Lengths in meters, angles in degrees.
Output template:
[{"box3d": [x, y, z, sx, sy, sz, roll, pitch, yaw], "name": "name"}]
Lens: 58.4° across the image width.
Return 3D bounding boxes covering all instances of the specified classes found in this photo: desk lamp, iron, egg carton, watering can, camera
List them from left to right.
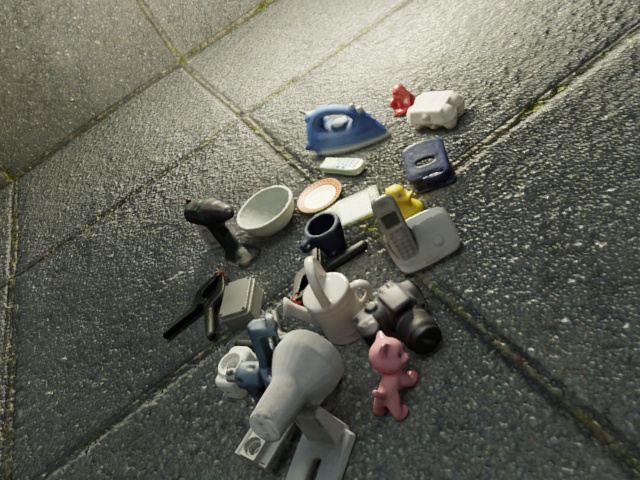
[{"box3d": [-0.024, 0.284, 0.937, 0.117, 0.214, 0.203, -4, 45, 32], "name": "desk lamp"}, {"box3d": [0.010, 0.115, 1.119, 0.173, 0.195, 0.100, -35, 37, -4], "name": "watering can"}, {"box3d": [0.064, -0.334, 1.632, 0.257, 0.142, 0.119, -4, 45, 32], "name": "iron"}, {"box3d": [0.147, 0.152, 1.057, 0.143, 0.101, 0.136, -36, 37, -4], "name": "camera"}, {"box3d": [0.307, -0.345, 1.529, 0.149, 0.070, 0.107, 8, 53, 41], "name": "egg carton"}]

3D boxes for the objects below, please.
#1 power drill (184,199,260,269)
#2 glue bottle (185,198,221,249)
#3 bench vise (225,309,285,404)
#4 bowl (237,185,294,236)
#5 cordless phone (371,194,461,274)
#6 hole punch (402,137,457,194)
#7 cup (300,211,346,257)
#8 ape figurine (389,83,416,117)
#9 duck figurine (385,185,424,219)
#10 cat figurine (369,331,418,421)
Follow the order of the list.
[{"box3d": [-0.244, -0.025, 1.449, 0.228, 0.209, 0.076, 15, 57, 44], "name": "power drill"}, {"box3d": [-0.310, -0.049, 1.554, 0.078, 0.174, 0.037, -16, 40, 21], "name": "glue bottle"}, {"box3d": [-0.093, 0.227, 1.046, 0.207, 0.220, 0.121, -28, 37, 6], "name": "bench vise"}, {"box3d": [-0.133, -0.065, 1.526, 0.167, 0.075, 0.167, -20, 39, 17], "name": "bowl"}, {"box3d": [0.191, -0.032, 1.162, 0.147, 0.186, 0.094, -29, 37, 5], "name": "cordless phone"}, {"box3d": [0.257, -0.177, 1.358, 0.108, 0.091, 0.101, -18, 39, 18], "name": "hole punch"}, {"box3d": [0.012, 0.005, 1.326, 0.118, 0.095, 0.091, -45, 39, -16], "name": "cup"}, {"box3d": [0.231, -0.404, 1.631, 0.076, 0.092, 0.077, -33, 37, -1], "name": "ape figurine"}, {"box3d": [0.178, -0.090, 1.320, 0.104, 0.086, 0.077, -2, 47, 35], "name": "duck figurine"}, {"box3d": [0.115, 0.225, 0.984, 0.067, 0.118, 0.128, -5, 45, 32], "name": "cat figurine"}]
